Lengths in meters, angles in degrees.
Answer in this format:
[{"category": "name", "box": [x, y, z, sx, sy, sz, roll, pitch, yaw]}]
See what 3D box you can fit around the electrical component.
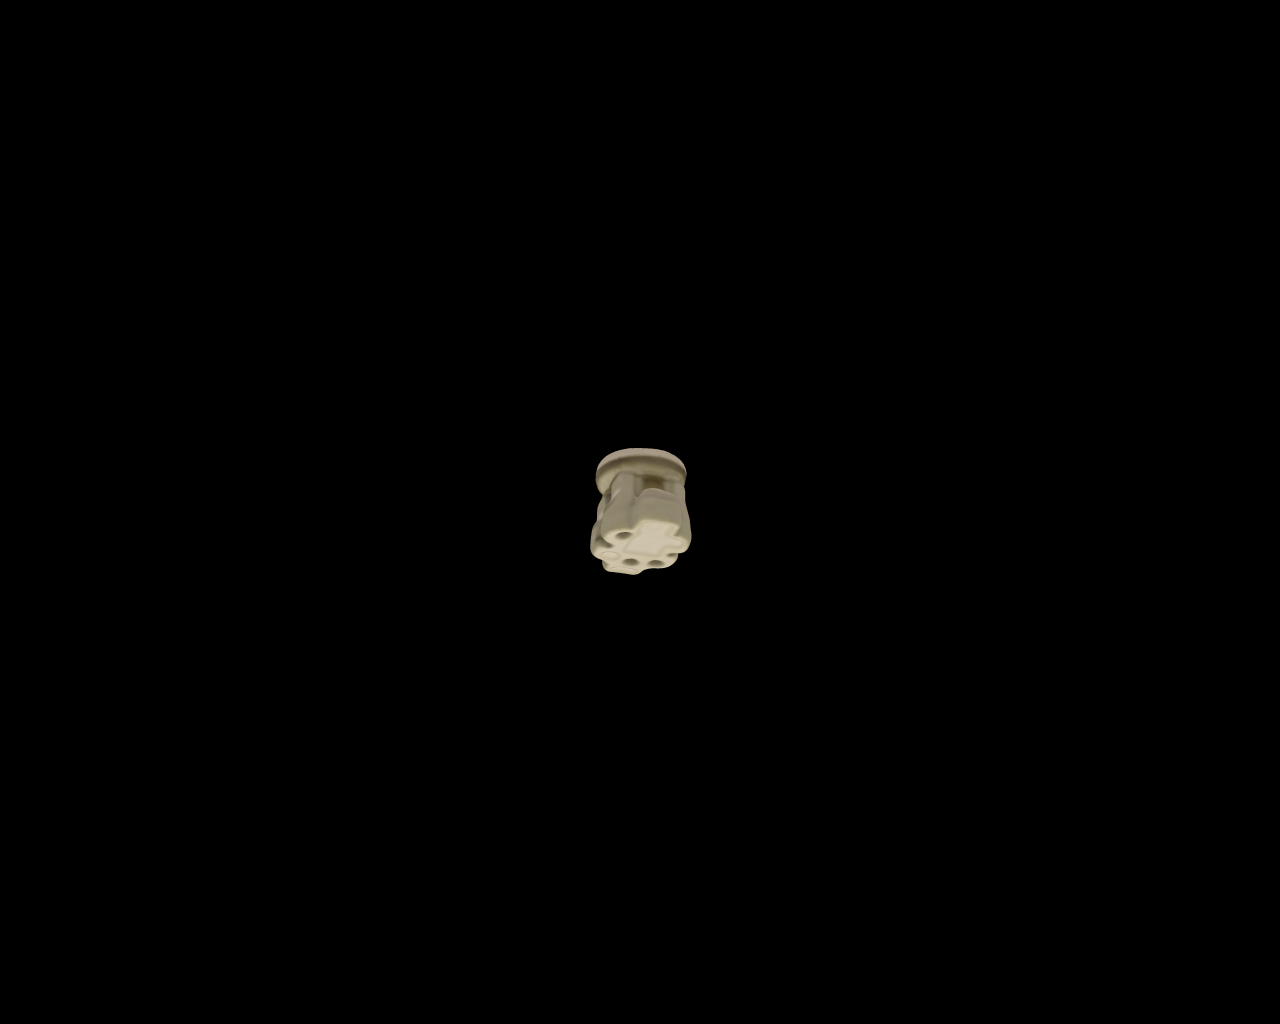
[{"category": "electrical component", "box": [0.001, -0.003, 0.650, 0.058, 0.057, 0.078, 9, -30, -17]}]
